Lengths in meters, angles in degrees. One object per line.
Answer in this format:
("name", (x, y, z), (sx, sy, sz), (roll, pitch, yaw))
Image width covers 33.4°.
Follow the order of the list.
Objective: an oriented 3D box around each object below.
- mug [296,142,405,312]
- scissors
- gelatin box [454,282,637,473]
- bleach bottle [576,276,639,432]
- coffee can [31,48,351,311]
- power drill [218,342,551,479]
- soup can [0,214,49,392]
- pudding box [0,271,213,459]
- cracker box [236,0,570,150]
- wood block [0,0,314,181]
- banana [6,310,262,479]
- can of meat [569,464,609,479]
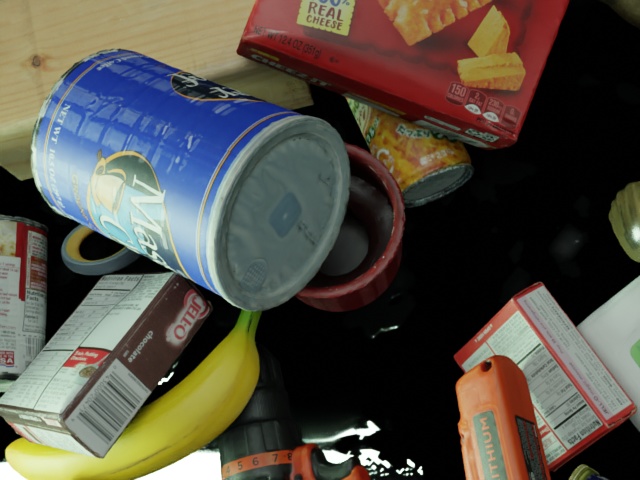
("mug", (-0.004, 0.001, 0.643), (0.117, 0.081, 0.093), (-18, 74, 3))
("scissors", (-0.081, -0.020, 0.683), (0.202, 0.016, 0.096), (-1, 55, 8))
("gelatin box", (0.127, 0.080, 0.607), (0.030, 0.073, 0.089), (-24, 69, -35))
("bleach bottle", (0.254, 0.121, 0.585), (0.102, 0.068, 0.251), (-38, 76, -1))
("coffee can", (-0.069, -0.035, 0.569), (0.140, 0.102, 0.103), (24, 80, 33))
("power drill", (0.029, 0.126, 0.597), (0.188, 0.057, 0.184), (-21, 68, 24))
("soup can", (-0.207, 0.041, 0.671), (0.068, 0.068, 0.102), (-4, 76, 7))
("pudding box", (-0.127, 0.069, 0.626), (0.039, 0.090, 0.113), (52, 58, -24))
("cracker box", (0.066, -0.177, 0.598), (0.164, 0.072, 0.214), (20, 90, -8))
("wood block", (-0.117, -0.116, 0.686), (0.206, 0.090, 0.091), (-14, 75, 5))
("banana", (-0.107, 0.109, 0.630), (0.198, 0.037, 0.069), (-30, 36, 14))
("can of meat", (0.164, 0.184, 0.569), (0.084, 0.057, 0.102), (18, 79, 35))
